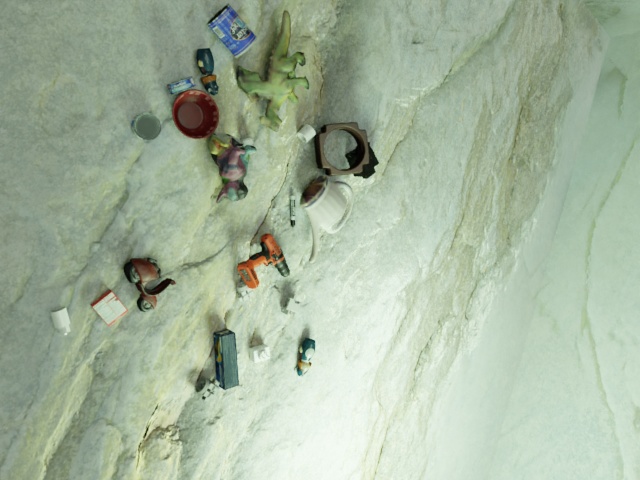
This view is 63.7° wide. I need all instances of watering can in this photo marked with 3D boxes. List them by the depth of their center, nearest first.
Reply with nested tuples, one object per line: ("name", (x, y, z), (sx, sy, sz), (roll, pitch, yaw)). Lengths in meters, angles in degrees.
("watering can", (0.006, -0.101, 2.000), (0.221, 0.352, 0.104), (45, -22, -29))

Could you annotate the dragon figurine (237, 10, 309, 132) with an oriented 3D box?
("dragon figurine", (-0.178, -0.592, 1.834), (0.244, 0.406, 0.122), (-17, 13, -25))
